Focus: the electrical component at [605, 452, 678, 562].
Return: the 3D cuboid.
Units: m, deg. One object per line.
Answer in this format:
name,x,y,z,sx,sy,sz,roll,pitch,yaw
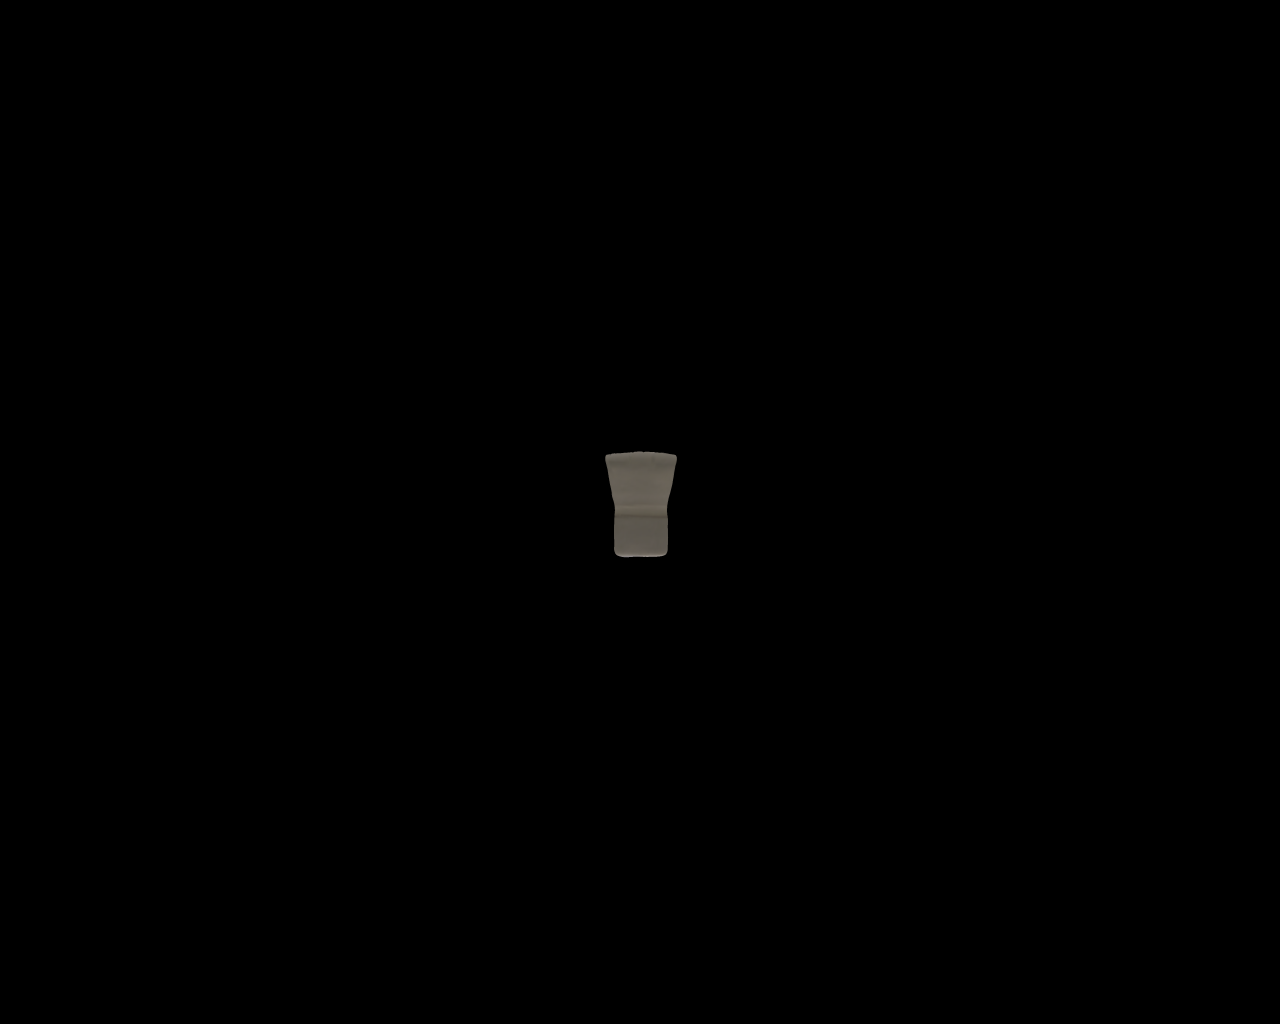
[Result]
electrical component,0.001,-0.003,0.650,0.044,0.065,0.044,0,0,0
